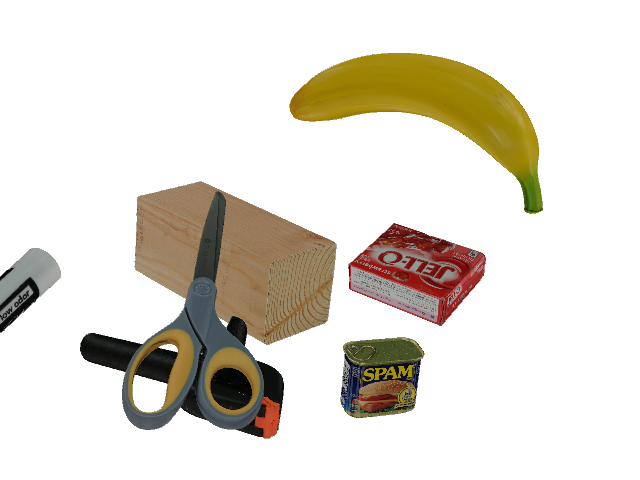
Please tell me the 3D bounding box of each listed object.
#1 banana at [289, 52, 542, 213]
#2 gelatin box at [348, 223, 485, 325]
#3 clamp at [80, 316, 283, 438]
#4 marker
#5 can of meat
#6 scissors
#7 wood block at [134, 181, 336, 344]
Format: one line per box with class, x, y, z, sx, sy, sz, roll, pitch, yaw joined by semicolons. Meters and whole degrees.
banana;0.060;-0.082;0.661;0.198;0.070;0.037;27;8;36
gelatin box;0.079;0.025;0.869;0.089;0.030;0.073;20;40;28
clamp;-0.088;0.112;0.922;0.164;0.036;0.210;-9;21;-40
marker;-0.155;0.046;0.449;0.020;0.020;0.121;0;36;38
can of meat;0.078;0.178;1.378;0.102;0.084;0.057;-3;24;-17
scissors;-0.063;0.047;0.707;0.096;0.201;0.016;20;-42;7
wood block;-0.091;0.018;1.092;0.206;0.090;0.090;25;29;38
